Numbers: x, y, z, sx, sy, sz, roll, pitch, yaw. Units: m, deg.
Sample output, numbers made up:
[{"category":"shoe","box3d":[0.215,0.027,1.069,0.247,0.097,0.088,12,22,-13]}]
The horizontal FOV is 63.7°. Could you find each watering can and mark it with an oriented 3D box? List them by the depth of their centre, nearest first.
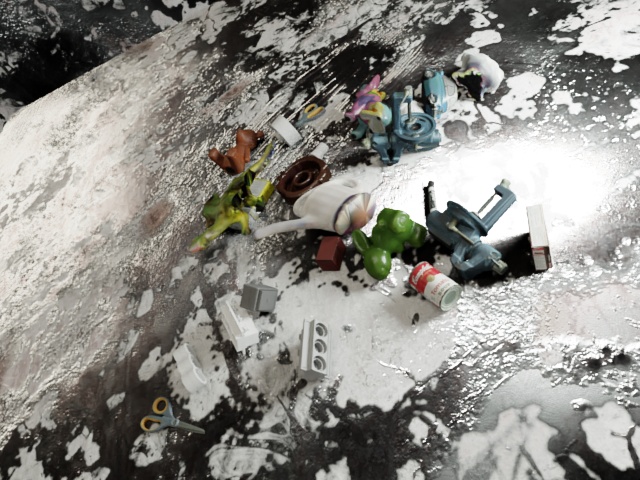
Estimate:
[{"category":"watering can","box3d":[0.004,-0.070,1.396,0.352,0.102,0.226,-37,39,-29]}]

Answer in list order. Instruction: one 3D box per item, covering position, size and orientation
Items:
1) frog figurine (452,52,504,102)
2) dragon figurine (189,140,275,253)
[{"category":"frog figurine","box3d":[0.478,-0.506,1.516,0.138,0.120,0.162,32,60,10]},{"category":"dragon figurine","box3d":[-0.283,-0.129,1.588,0.242,0.120,0.419,-5,51,39]}]
